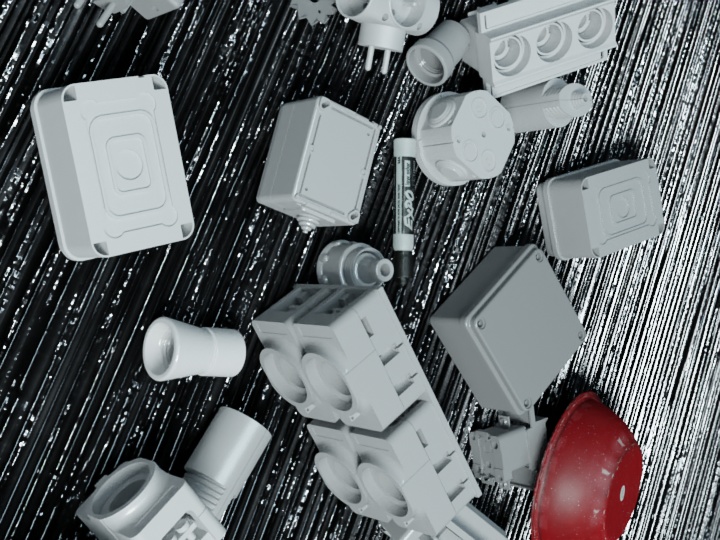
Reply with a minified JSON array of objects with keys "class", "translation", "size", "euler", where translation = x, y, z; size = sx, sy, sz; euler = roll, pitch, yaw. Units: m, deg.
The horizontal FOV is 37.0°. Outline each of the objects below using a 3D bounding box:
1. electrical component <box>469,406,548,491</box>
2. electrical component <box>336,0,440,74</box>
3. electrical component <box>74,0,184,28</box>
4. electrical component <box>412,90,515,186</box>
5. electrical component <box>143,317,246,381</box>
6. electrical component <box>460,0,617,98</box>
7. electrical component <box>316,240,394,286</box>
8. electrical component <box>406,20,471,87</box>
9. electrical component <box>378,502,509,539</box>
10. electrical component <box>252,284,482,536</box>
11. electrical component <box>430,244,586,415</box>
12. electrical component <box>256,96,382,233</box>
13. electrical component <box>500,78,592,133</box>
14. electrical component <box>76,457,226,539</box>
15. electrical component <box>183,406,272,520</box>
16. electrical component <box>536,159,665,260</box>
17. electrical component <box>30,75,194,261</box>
[{"class":"electrical component","translation":[0.132,0.158,0.951],"size":[0.064,0.042,0.081],"euler":[-12,97,-37]},{"class":"electrical component","translation":[0.020,-0.197,0.859],"size":[0.077,0.044,0.079],"euler":[2,102,-45]},{"class":"electrical component","translation":[-0.162,-0.197,0.715],"size":[0.083,0.047,0.075],"euler":[39,67,-31]},{"class":"electrical component","translation":[0.087,-0.112,0.908],"size":[0.080,0.051,0.080],"euler":[0,90,-38]},{"class":"electrical component","translation":[-0.114,0.057,0.759],"size":[0.065,0.044,0.044],"euler":[8,85,-43]},{"class":"electrical component","translation":[0.152,-0.204,0.926],"size":[0.121,0.063,0.078],"euler":[-21,125,-15]},{"class":"electrical component","translation":[0.000,0.000,0.833],"size":[0.048,0.062,0.048],"euler":[0,90,-38]},{"class":"electrical component","translation":[0.067,-0.182,0.900],"size":[0.046,0.040,0.040],"euler":[-49,118,-33]},{"class":"electrical component","translation":[0.077,0.224,0.893],"size":[0.063,0.079,0.121],"euler":[-49,120,-2]},{"class":"electrical component","translation":[0.001,0.106,0.807],"size":[0.060,0.105,0.186],"euler":[-38,113,-31]},{"class":"electrical component","translation":[0.131,0.051,0.940],"size":[0.108,0.056,0.108],"euler":[-45,116,-29]},{"class":"electrical component","translation":[-0.035,-0.073,0.806],"size":[0.062,0.061,0.096],"euler":[21,77,-36]},{"class":"electrical component","translation":[0.168,-0.147,0.953],"size":[0.043,0.081,0.043],"euler":[0,90,-38]},{"class":"electrical component","translation":[-0.141,0.162,0.706],"size":[0.050,0.089,0.055],"euler":[-47,117,-28]},{"class":"electrical component","translation":[-0.102,0.143,0.766],"size":[0.043,0.043,0.081],"euler":[43,65,-30]},{"class":"electrical component","translation":[0.227,-0.058,1.015],"size":[0.113,0.057,0.078],"euler":[-18,101,-36]},{"class":"electrical component","translation":[-0.164,-0.067,0.708],"size":[0.078,0.057,0.113],"euler":[-16,100,-37]}]
